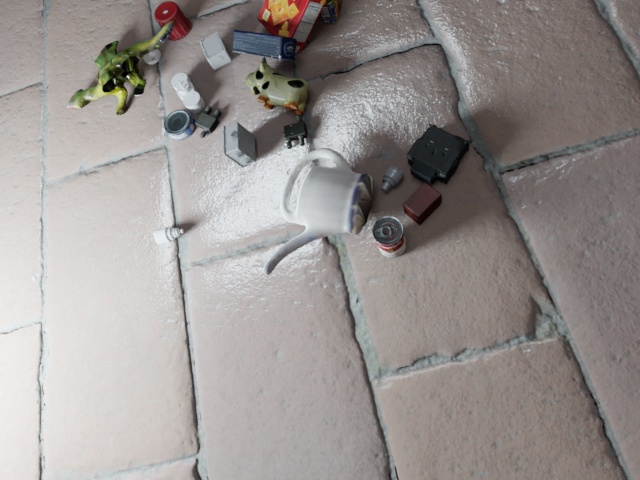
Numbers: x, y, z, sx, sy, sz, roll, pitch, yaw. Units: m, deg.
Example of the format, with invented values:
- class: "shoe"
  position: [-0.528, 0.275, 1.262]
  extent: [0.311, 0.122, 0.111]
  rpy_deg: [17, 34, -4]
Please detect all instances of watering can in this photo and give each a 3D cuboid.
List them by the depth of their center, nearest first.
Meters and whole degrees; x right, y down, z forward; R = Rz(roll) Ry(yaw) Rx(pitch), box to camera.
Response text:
- class: "watering can"
  position: [0.004, -0.062, 1.222]
  extent: [0.225, 0.353, 0.102]
  rpy_deg: [11, -20, 17]

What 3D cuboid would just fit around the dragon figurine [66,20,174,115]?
- class: "dragon figurine"
  position: [-0.614, -0.537, 1.559]
  extent: [0.246, 0.409, 0.120]
  rpy_deg: [44, 3, 32]
